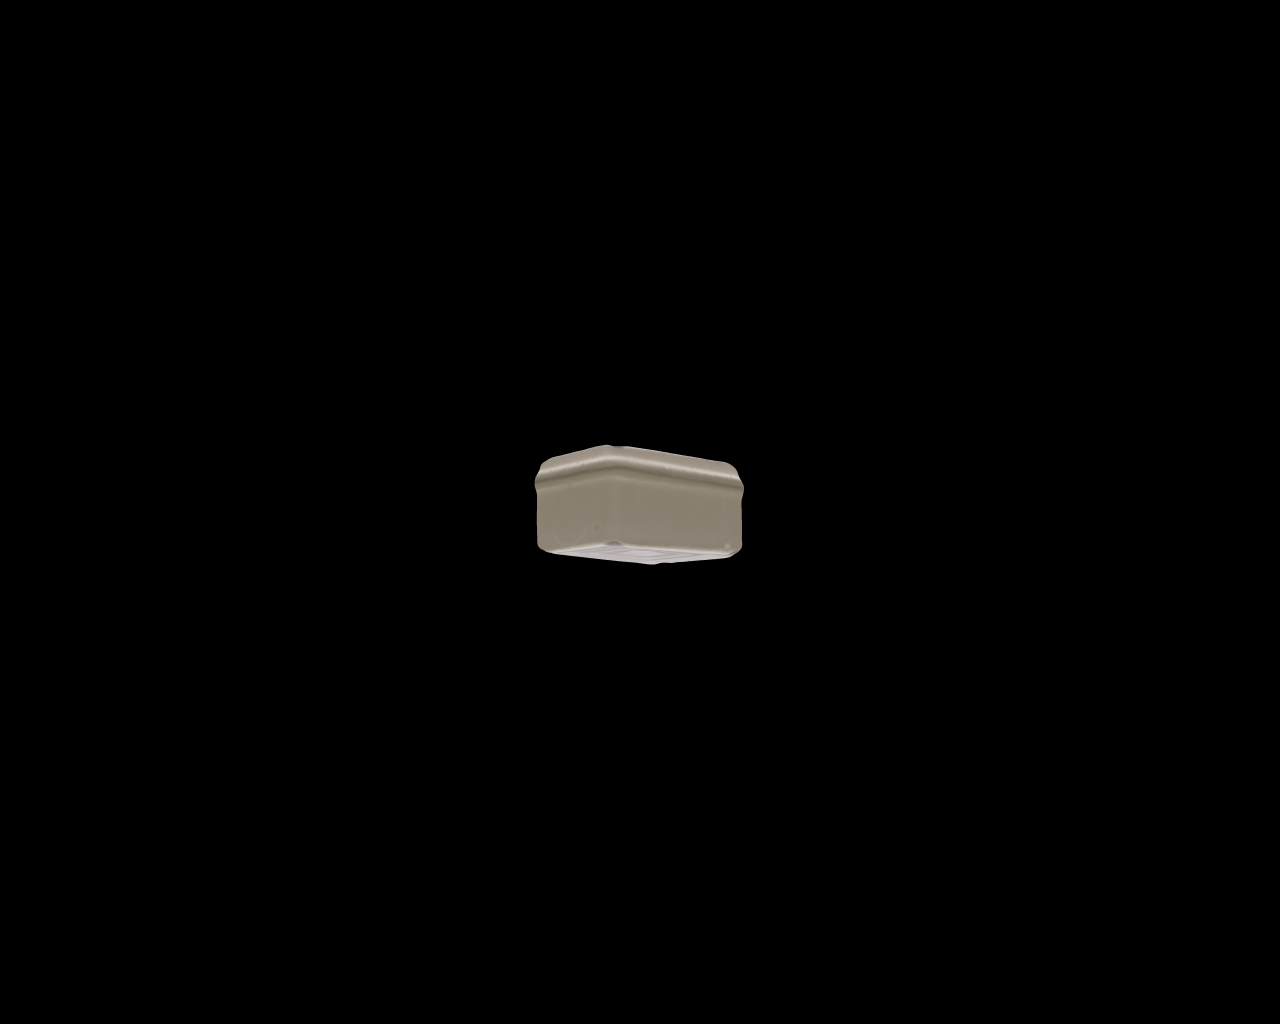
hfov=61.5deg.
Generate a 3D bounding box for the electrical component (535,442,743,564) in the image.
[{"bbox_3d":[0.001,-0.003,0.650,0.113,0.057,0.078,8,-11,-43],"label":"electrical component"}]
